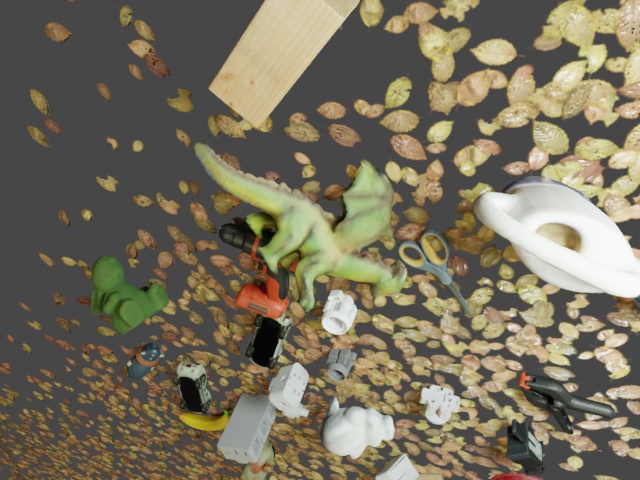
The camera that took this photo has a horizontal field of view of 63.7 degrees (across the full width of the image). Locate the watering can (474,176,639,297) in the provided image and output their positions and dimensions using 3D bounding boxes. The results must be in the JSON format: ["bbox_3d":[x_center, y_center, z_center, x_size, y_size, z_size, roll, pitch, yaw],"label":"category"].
[{"bbox_3d":[0.356,0.015,0.670,0.348,0.228,0.102,25,115,1],"label":"watering can"}]

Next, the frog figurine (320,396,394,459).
[{"bbox_3d":[0.086,0.443,1.183,0.160,0.124,0.135,13,112,26],"label":"frog figurine"}]

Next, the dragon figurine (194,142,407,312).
[{"bbox_3d":[0.003,-0.042,0.841,0.242,0.124,0.406,-32,108,8],"label":"dragon figurine"}]
